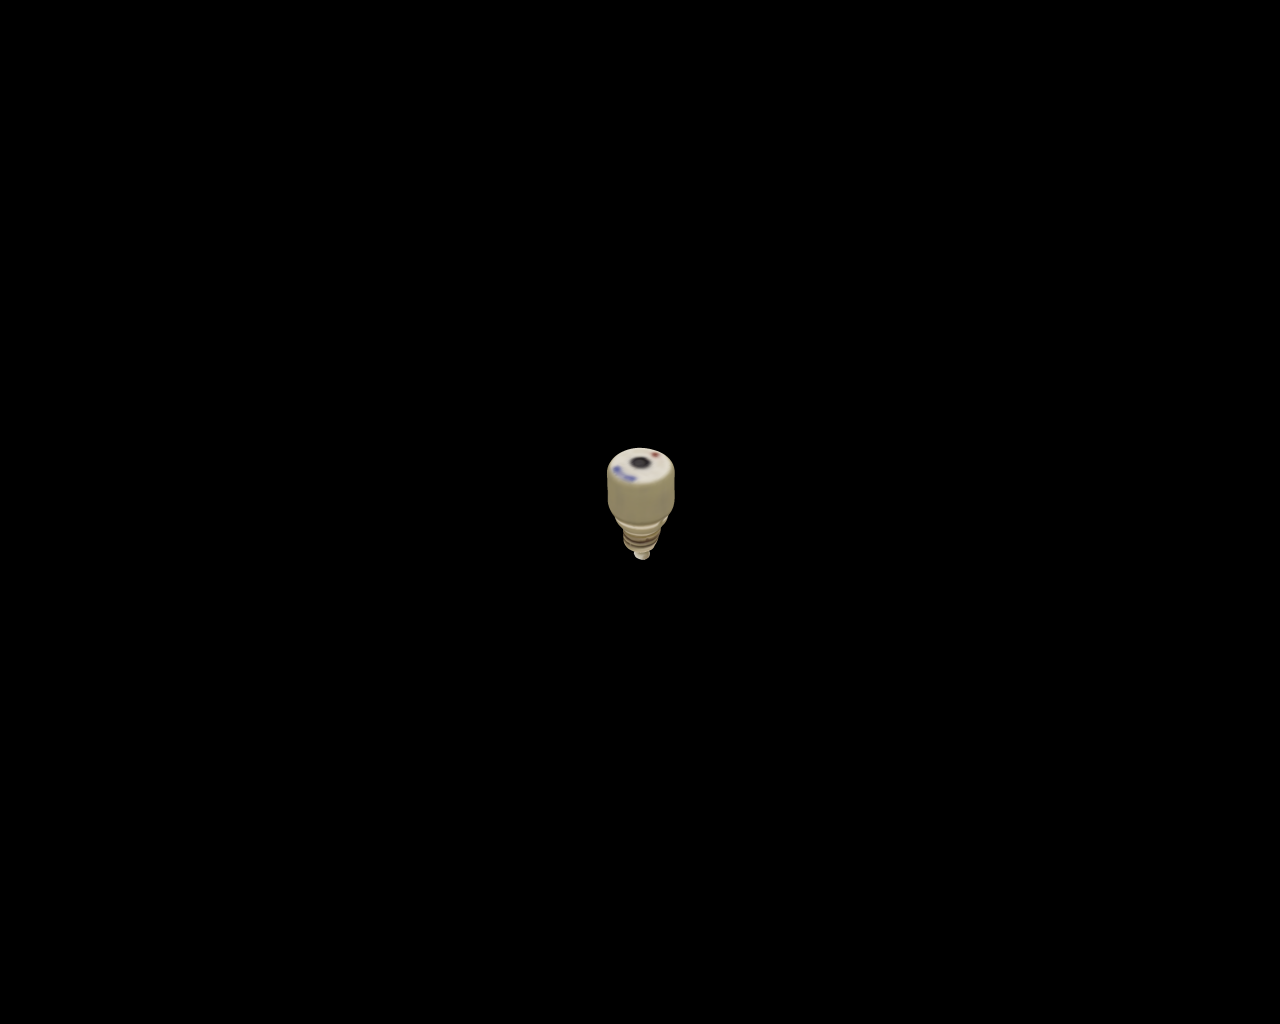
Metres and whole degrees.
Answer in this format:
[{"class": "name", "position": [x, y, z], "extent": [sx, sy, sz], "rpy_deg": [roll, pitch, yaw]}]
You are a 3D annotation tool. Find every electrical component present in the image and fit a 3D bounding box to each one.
[{"class": "electrical component", "position": [0.001, -0.003, 0.650], "extent": [0.040, 0.078, 0.040], "rpy_deg": [0, 38, 0]}]
